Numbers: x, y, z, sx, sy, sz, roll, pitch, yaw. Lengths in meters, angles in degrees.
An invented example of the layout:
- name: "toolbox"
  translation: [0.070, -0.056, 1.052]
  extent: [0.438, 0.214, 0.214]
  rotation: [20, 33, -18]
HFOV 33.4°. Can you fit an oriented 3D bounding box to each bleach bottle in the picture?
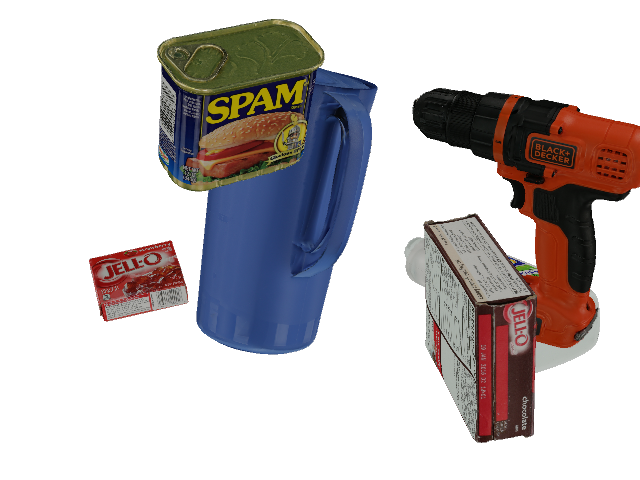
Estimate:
- name: "bleach bottle"
  translation: [0.148, 0.045, 1.014]
  extent: [0.102, 0.068, 0.251]
  rotation: [-15, 21, -22]

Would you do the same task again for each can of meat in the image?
- name: "can of meat"
  translation: [-0.054, -0.086, 0.684]
  extent: [0.101, 0.084, 0.057]
  rotation: [-17, 50, -26]

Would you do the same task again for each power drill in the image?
- name: "power drill"
  translation: [0.152, -0.020, 0.818]
  extent: [0.185, 0.188, 0.057]
  rotation: [17, 34, 26]

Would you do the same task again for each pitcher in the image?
- name: "pitcher"
  translation: [-0.032, -0.028, 0.906]
  extent: [0.145, 0.243, 0.149]
  rotation: [12, 14, 9]

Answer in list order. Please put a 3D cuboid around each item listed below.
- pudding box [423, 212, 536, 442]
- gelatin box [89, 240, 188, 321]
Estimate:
- name: "pudding box"
  translation: [0.090, 0.047, 0.616]
  extent: [0.039, 0.090, 0.113]
  rotation: [-7, 26, -9]
- name: "gelatin box"
  translation: [-0.186, 0.040, 1.090]
  extent: [0.089, 0.030, 0.073]
  rotation: [-12, 41, -12]
